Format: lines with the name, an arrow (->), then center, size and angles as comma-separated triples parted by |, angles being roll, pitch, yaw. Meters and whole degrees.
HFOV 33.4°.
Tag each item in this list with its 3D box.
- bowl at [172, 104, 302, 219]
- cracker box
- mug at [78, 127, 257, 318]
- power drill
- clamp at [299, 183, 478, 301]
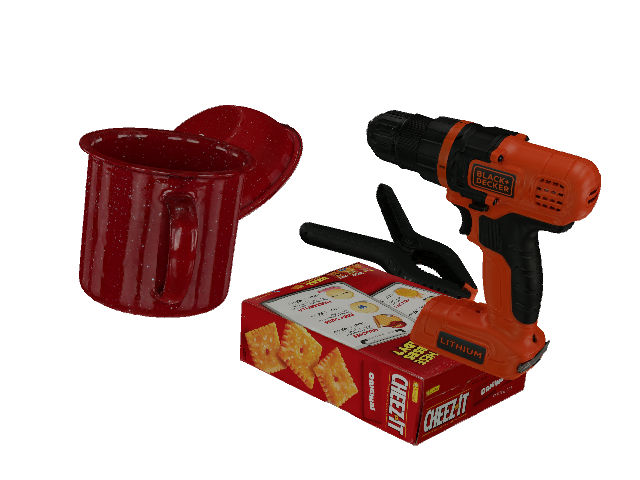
bowl -> -0.100, -0.077, 0.999 | 0.162, 0.055, 0.162 | -21, 34, 15
cracker box -> 0.057, 0.096, 0.970 | 0.214, 0.072, 0.163 | 21, 26, 40
mug -> -0.081, -0.006, 0.560 | 0.093, 0.081, 0.117 | 2, 18, -21
power drill -> 0.112, 0.001, 0.810 | 0.185, 0.188, 0.057 | 21, 36, 32
clamp -> 0.088, 0.015, 1.244 | 0.164, 0.036, 0.210 | -22, 52, -39
